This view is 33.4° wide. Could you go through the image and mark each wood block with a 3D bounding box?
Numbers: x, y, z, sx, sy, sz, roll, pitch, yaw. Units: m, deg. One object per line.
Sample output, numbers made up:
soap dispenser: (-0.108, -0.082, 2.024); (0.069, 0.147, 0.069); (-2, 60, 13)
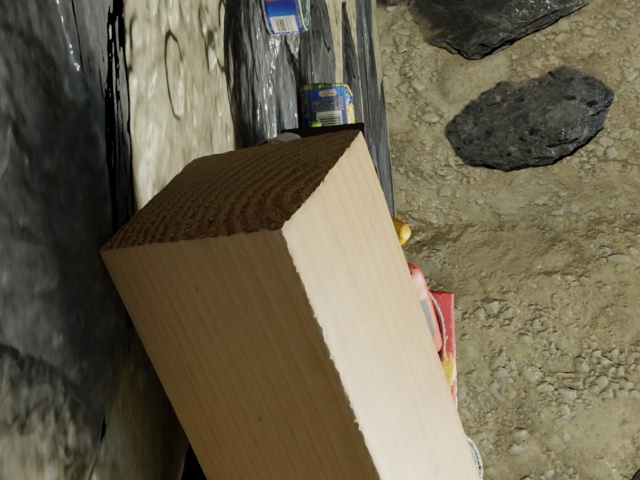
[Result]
wood block: (-0.002, 0.066, 0.479); (0.090, 0.091, 0.206); (-53, 129, -51)

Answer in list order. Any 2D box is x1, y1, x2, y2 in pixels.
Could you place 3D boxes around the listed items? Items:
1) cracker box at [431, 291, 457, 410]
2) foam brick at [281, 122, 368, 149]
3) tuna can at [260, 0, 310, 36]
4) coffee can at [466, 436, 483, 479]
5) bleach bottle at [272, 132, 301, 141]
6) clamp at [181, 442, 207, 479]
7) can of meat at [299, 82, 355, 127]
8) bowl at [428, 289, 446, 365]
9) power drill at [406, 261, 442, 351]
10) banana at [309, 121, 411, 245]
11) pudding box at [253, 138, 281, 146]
cracker box: (0.077, 0.164, 1.075); (0.164, 0.072, 0.214); (152, -60, -72)
foam brick: (0.005, -0.070, 0.973); (0.051, 0.078, 0.053); (73, 13, -61)
tuna can: (-0.030, -0.221, 0.922); (0.086, 0.034, 0.086); (-3, 90, -83)
coffee can: (0.098, 0.264, 1.211); (0.102, 0.141, 0.103); (4, 85, -44)
bleach bottle: (-0.006, 0.001, 0.908); (0.251, 0.068, 0.102); (73, 12, -58)
clamp: (-0.045, 0.086, 0.533); (0.164, 0.036, 0.210); (-12, 91, -63)
can of meat: (0.011, -0.119, 1.141); (0.102, 0.057, 0.084); (14, 71, -84)
bowl: (0.024, 0.092, 0.890); (0.055, 0.161, 0.162); (33, -46, 57)
power drill: (0.014, 0.114, 0.696); (0.187, 0.057, 0.184); (-57, 147, -30)
banana: (0.023, -0.037, 1.027); (0.198, 0.037, 0.070); (52, -36, 43)
pudding box: (-0.009, -0.011, 0.770); (0.089, 0.039, 0.113); (6, 75, -39)
